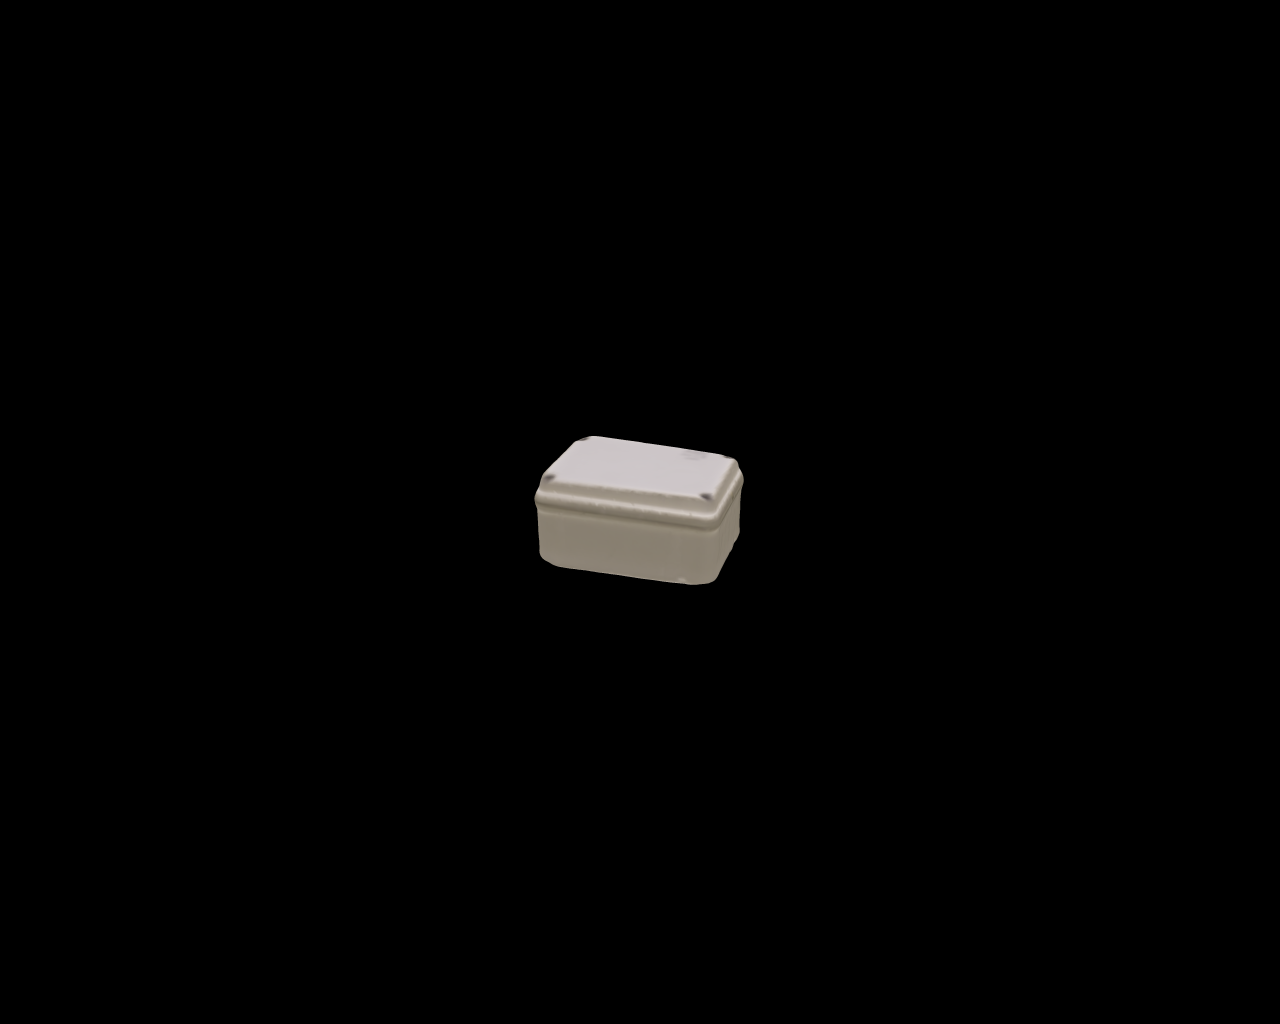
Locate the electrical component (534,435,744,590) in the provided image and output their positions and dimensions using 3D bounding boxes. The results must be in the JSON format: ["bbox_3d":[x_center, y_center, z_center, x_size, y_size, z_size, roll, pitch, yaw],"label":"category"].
[{"bbox_3d":[0.001,-0.003,0.650,0.113,0.057,0.078,8,28,16],"label":"electrical component"}]
